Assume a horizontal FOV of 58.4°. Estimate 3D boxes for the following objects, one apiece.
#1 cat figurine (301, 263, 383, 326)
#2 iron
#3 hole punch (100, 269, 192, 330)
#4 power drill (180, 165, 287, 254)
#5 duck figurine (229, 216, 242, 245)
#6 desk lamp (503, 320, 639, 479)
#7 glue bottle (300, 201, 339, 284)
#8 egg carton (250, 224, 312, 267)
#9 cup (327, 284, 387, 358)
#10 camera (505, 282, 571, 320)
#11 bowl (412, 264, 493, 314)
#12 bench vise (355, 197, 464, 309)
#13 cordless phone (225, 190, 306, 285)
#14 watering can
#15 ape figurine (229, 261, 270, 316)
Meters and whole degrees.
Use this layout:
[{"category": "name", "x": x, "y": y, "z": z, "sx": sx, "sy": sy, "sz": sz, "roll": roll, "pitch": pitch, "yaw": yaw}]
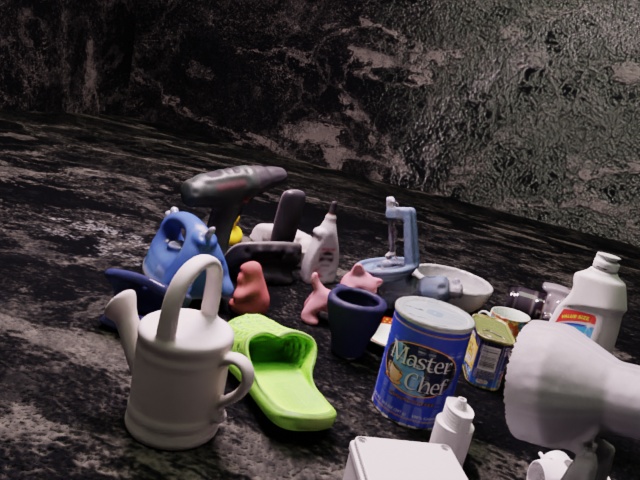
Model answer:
[{"category": "cat figurine", "x": 0.041, "y": 0.089, "z": 0.973, "sx": 0.128, "sy": 0.118, "sz": 0.067, "roll": 11, "pitch": 14, "yaw": -3}, {"category": "iron", "x": -0.240, "y": 0.011, "z": 0.990, "sx": 0.119, "sy": 0.141, "sz": 0.257, "roll": 1, "pitch": 18, "yaw": -37}, {"category": "hole punch", "x": -0.247, "y": 0.080, "z": 0.822, "sx": 0.108, "sy": 0.091, "sz": 0.101, "roll": 15, "pitch": 15, "yaw": 12}, {"category": "power drill", "x": -0.174, "y": -0.051, "z": 1.147, "sx": 0.230, "sy": 0.208, "sz": 0.075, "roll": -2, "pitch": 20, "yaw": -44}, {"category": "duck figurine", "x": -0.215, "y": -0.044, "z": 1.334, "sx": 0.078, "sy": 0.086, "sz": 0.104, "roll": 7, "pitch": 15, "yaw": -21}, {"category": "desk lamp", "x": 0.263, "y": 0.201, "z": 0.534, "sx": 0.202, "sy": 0.213, "sz": 0.118, "roll": 24, "pitch": 19, "yaw": 40}, {"category": "glue bottle", "x": 0.011, "y": 0.004, "z": 1.161, "sx": 0.078, "sy": 0.173, "sz": 0.037, "roll": 0, "pitch": 18, "yaw": -38}, {"category": "egg carton", "x": -0.084, "y": 0.010, "z": 1.270, "sx": 0.108, "sy": 0.069, "sz": 0.149, "roll": -1, "pitch": 19, "yaw": -42}, {"category": "cup", "x": 0.043, "y": 0.125, "z": 0.883, "sx": 0.092, "sy": 0.095, "sz": 0.117, "roll": 5, "pitch": 16, "yaw": -25}, {"category": "camera", "x": 0.461, "y": 0.132, "z": 1.191, "sx": 0.136, "sy": 0.101, "sz": 0.143, "roll": 17, "pitch": 15, "yaw": 19}, {"category": "bowl", "x": 0.261, "y": 0.109, "z": 1.165, "sx": 0.167, "sy": 0.075, "sz": 0.167, "roll": 11, "pitch": 14, "yaw": -3}, {"category": "bench vise", "x": 0.164, "y": 0.039, "z": 1.060, "sx": 0.207, "sy": 0.220, "sz": 0.121, "roll": 12, "pitch": 14, "yaw": -2}, {"category": "cordless phone", "x": -0.100, "y": -0.013, "z": 1.109, "sx": 0.148, "sy": 0.185, "sz": 0.093, "roll": 0, "pitch": 18, "yaw": -39}, {"category": "watering can", "x": -0.148, "y": 0.106, "z": 0.597, "sx": 0.173, "sy": 0.194, "sz": 0.101, "roll": 12, "pitch": 14, "yaw": -2}, {"category": "ape figurine", "x": -0.116, "y": 0.078, "z": 0.938, "sx": 0.076, "sy": 0.092, "sz": 0.078, "roll": 17, "pitch": 15, "yaw": 20}]
